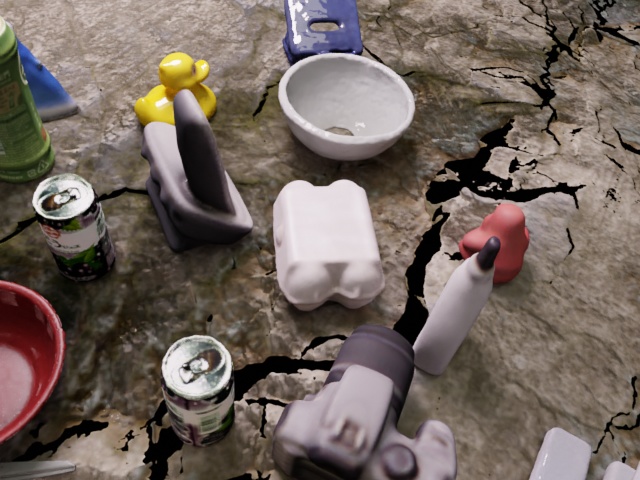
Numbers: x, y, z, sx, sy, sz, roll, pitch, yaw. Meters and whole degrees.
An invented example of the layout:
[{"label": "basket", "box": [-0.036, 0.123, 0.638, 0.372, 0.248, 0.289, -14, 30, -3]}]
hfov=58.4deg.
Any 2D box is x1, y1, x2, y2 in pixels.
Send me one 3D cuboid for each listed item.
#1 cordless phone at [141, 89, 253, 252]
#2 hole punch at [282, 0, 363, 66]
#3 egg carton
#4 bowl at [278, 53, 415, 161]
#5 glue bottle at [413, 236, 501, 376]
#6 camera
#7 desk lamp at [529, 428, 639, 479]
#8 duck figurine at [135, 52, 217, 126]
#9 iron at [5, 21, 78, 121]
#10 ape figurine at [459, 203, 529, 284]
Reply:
[{"label": "cordless phone", "box": [-0.127, -0.090, 0.568, 0.094, 0.185, 0.147, -22, 59, -23]}, {"label": "hole punch", "box": [0.006, -0.286, 0.798, 0.109, 0.091, 0.101, -6, 54, -13]}, {"label": "egg carton", "box": [0.005, 0.002, 0.592, 0.107, 0.069, 0.150, -2, 53, -10]}, {"label": "bowl", "box": [0.029, -0.153, 0.710, 0.167, 0.075, 0.167, 4, 52, -5]}, {"label": "glue bottle", "box": [0.126, 0.052, 0.507, 0.037, 0.173, 0.078, 27, 54, 12]}, {"label": "camera", "box": [0.049, 0.142, 0.472, 0.143, 0.101, 0.137, 22, 53, 8]}, {"label": "desk lamp", "box": [0.206, 0.198, 0.382, 0.117, 0.213, 0.203, 28, 54, 13]}, {"label": "duck figurine", "box": [-0.176, -0.184, 0.695, 0.105, 0.086, 0.077, -29, 62, -27]}, {"label": "iron", "box": [-0.419, -0.218, 0.648, 0.258, 0.141, 0.118, 6, 52, -4]}, {"label": "ape figurine", "box": [0.192, -0.003, 0.610, 0.078, 0.092, 0.076, 3, 52, -6]}]
